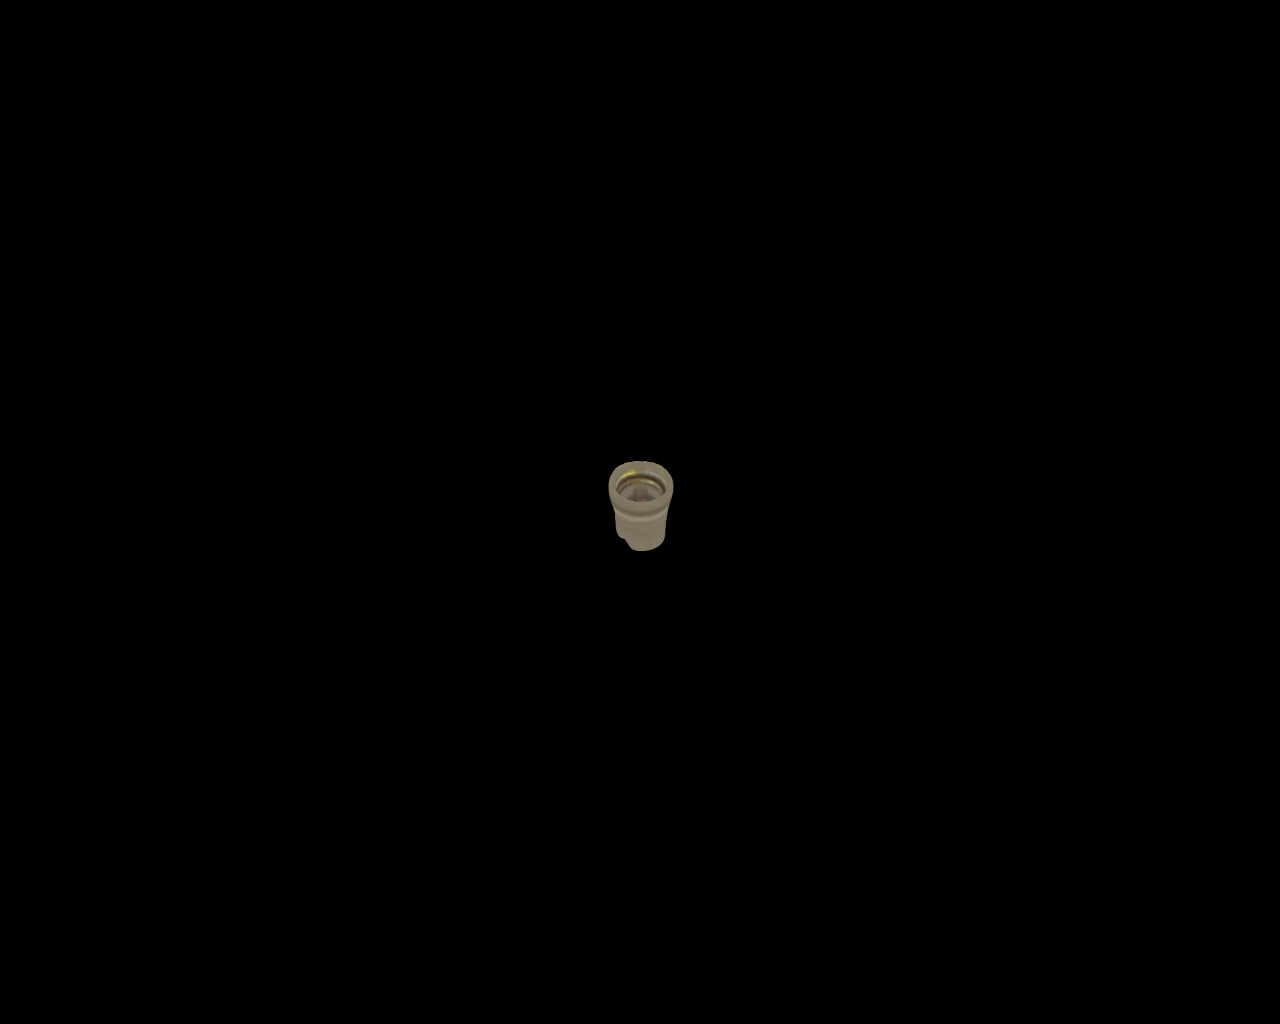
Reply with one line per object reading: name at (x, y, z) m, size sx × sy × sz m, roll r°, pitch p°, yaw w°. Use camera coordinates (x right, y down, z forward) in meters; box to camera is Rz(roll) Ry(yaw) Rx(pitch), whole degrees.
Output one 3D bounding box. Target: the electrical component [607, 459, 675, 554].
electrical component at (0.001, -0.003, 0.650) m, size 0.040 × 0.046 × 0.040 m, roll 0°, pitch 44°, yaw 0°
